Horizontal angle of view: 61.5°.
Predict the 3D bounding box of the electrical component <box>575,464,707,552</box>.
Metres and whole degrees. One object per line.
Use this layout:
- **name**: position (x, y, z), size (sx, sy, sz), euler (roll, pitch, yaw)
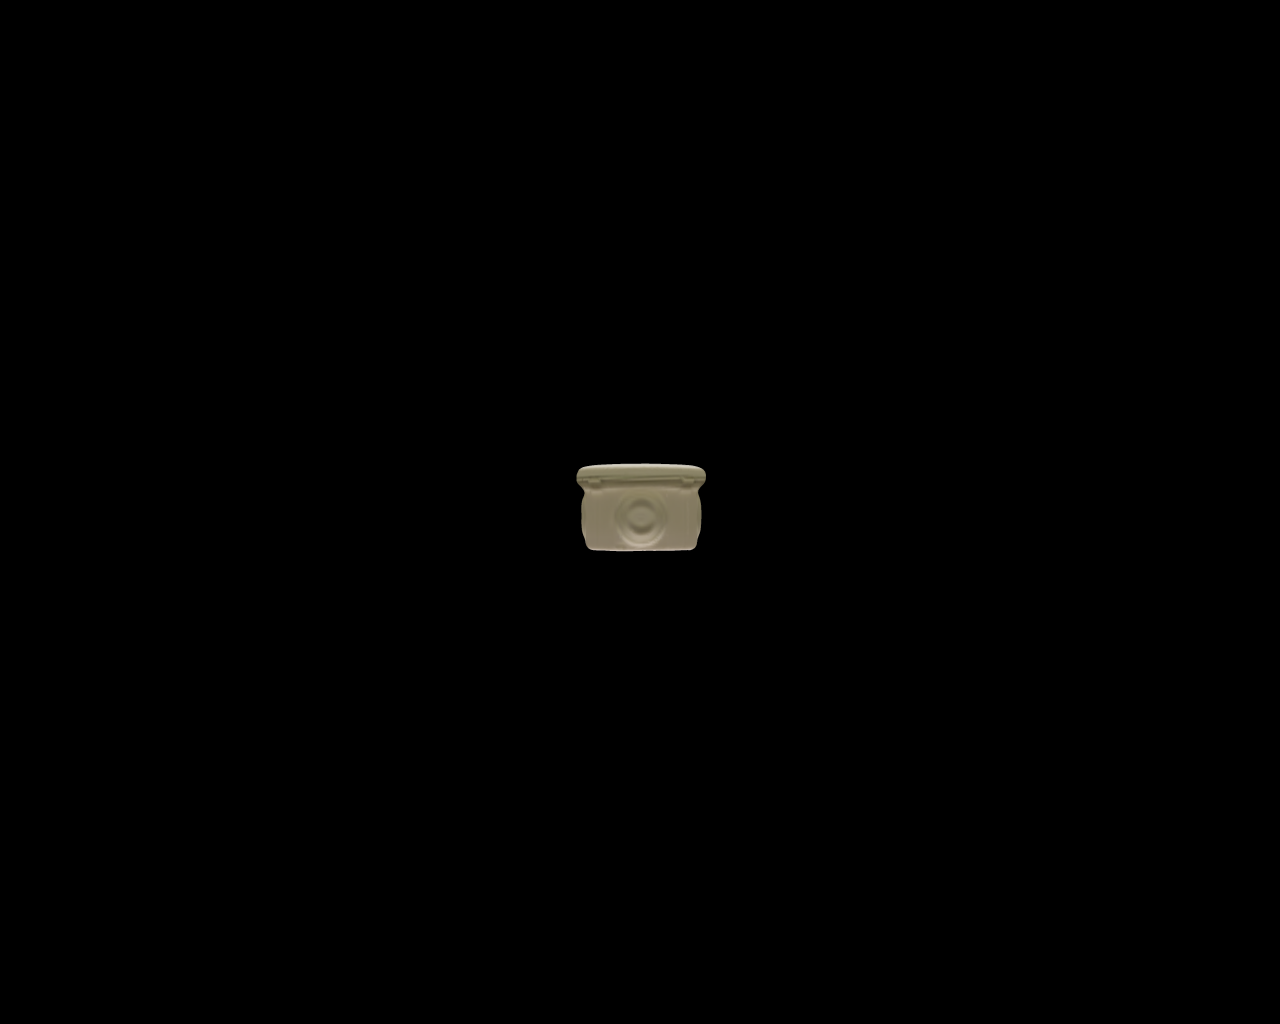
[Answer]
- **electrical component**: position (0.001, -0.003, 0.650), size (0.080, 0.051, 0.080), euler (0, 0, 0)
